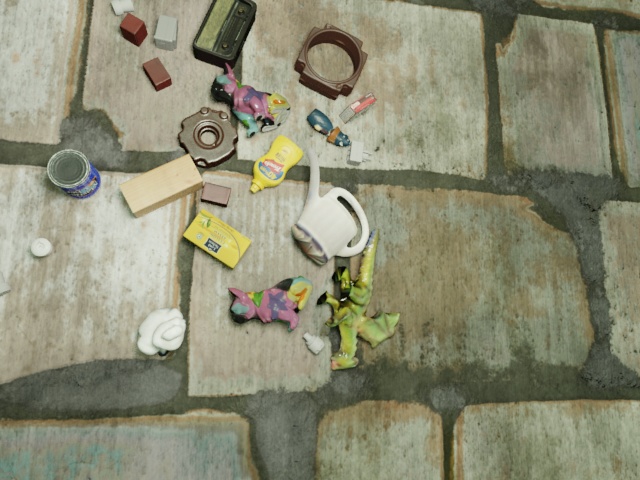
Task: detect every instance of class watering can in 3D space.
[{"bbox_3d":[0.005,-0.076,1.504,0.227,0.104,0.344,-44,109,-17],"label":"watering can"}]

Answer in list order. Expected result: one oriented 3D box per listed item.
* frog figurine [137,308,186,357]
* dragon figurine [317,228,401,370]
[{"bbox_3d":[-0.415,0.240,1.344,0.138,0.158,0.123,-40,89,-15],"label":"frog figurine"},{"bbox_3d":[0.137,0.194,1.509,0.240,0.122,0.414,40,77,-24],"label":"dragon figurine"}]
